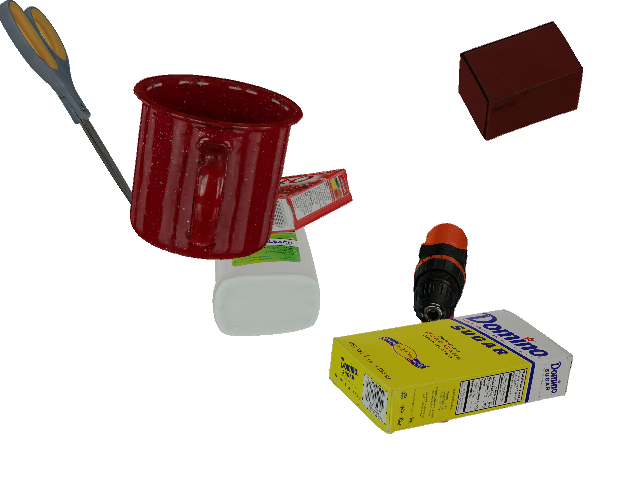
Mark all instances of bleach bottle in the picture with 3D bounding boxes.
[{"bbox_3d":[-0.066,0.000,1.077,0.102,0.068,0.251,-3,29,-9],"label":"bleach bottle"}]

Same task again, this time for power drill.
[{"bbox_3d":[0.122,0.095,1.126,0.057,0.188,0.184,8,26,10],"label":"power drill"}]

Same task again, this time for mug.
[{"bbox_3d":[-0.061,-0.036,0.587,0.093,0.081,0.117,7,22,-10],"label":"mug"}]

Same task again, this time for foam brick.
[{"bbox_3d":[0.150,-0.120,0.805,0.078,0.051,0.053,-19,-29,-5],"label":"foam brick"}]

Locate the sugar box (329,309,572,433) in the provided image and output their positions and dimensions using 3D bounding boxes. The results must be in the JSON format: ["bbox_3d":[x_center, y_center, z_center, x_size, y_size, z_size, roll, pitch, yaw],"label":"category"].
[{"bbox_3d":[0.106,0.102,0.865,0.175,0.048,0.093,-10,27,-27],"label":"sugar box"}]

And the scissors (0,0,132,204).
[{"bbox_3d":[-0.216,-0.127,0.941,0.016,0.201,0.096,-28,26,10],"label":"scissors"}]

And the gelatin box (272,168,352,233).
[{"bbox_3d":[-0.032,-0.029,0.823,0.089,0.030,0.073,-4,16,41],"label":"gelatin box"}]
